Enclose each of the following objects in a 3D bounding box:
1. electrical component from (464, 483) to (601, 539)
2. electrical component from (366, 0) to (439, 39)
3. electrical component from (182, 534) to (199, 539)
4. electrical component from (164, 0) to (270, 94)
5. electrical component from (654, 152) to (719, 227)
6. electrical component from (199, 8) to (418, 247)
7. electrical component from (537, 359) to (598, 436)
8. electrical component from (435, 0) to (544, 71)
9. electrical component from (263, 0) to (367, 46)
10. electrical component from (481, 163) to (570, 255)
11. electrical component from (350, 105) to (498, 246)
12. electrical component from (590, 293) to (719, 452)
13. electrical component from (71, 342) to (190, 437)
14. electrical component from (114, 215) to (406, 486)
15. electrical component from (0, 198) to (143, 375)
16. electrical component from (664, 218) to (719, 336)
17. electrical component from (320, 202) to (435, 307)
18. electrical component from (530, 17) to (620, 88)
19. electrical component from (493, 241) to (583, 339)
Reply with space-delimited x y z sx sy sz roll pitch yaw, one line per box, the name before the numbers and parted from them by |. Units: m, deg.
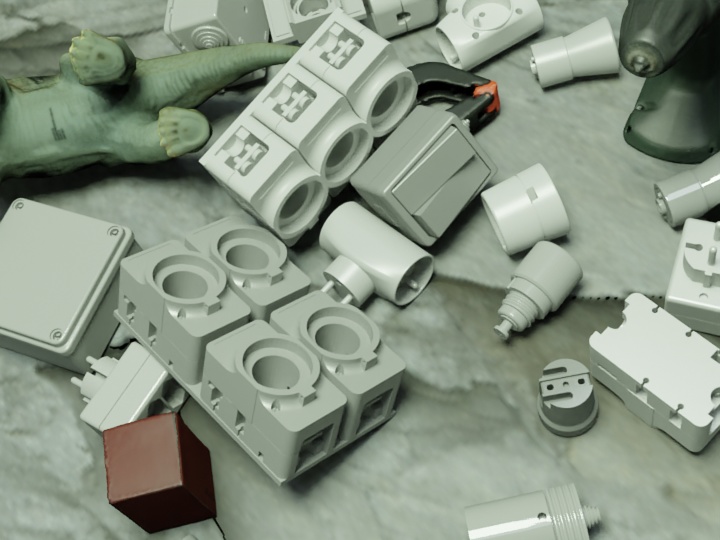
electrical component | 0.109 0.161 0.670 0.081 0.043 0.043 -13 59 5
electrical component | 0.030 -0.249 0.910 0.059 0.053 0.095 -19 59 2
electrical component | -0.121 0.219 0.686 0.056 0.050 0.089 38 75 27
electrical component | -0.115 -0.211 0.897 0.048 0.099 0.099 -10 59 22
electrical component | 0.243 -0.057 0.764 0.065 0.044 0.044 -23 59 5
electrical component | -0.031 -0.099 0.786 0.062 0.089 0.150 38 84 25
electrical component | 0.136 0.083 0.706 0.040 0.046 0.040 -6 61 10
electrical component | 0.096 -0.209 0.878 0.077 0.044 0.079 -30 59 -5
electrical component | -0.043 -0.239 0.915 0.079 0.063 0.121 -17 59 3
electrical component | 0.119 -0.042 0.776 0.047 0.055 0.055 -24 59 3
electrical component | 0.053 -0.073 0.785 0.096 0.061 0.061 -48 30 -8
electrical component | 0.197 0.068 0.695 0.050 0.055 0.089 -44 61 -13
electrical component | -0.174 0.087 0.773 0.077 0.047 0.065 24 69 23
electrical component | -0.071 0.044 0.740 0.105 0.060 0.186 -26 54 -38
electrical component | -0.235 0.011 0.824 0.109 0.056 0.108 15 66 20
electrical component | 0.234 -0.004 0.714 0.047 0.076 0.065 13 65 19
electrical component | 0.000 0.000 0.784 0.077 0.043 0.079 37 75 27
electrical component | 0.166 -0.167 0.842 0.065 0.044 0.044 -15 59 10
electrical component | 0.121 0.015 0.750 0.040 0.040 0.078 34 74 26
